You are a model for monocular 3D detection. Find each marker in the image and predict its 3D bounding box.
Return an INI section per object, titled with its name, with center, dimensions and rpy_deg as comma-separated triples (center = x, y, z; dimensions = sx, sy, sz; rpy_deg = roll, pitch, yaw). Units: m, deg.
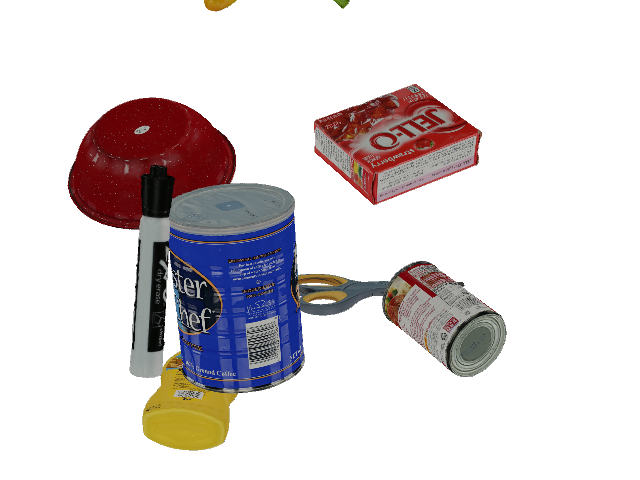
[marker]
center = -0.096, 0.018, 0.607
dimensions = 0.020, 0.121, 0.020
rpy_deg = 5, 10, -1

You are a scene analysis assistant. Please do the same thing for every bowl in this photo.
[bowl]
center = -0.162, -0.084, 0.997
dimensions = 0.162, 0.162, 0.055
rpy_deg = -3, -45, 3

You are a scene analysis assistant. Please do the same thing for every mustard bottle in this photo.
[mustard bottle]
center = -0.146, 0.173, 1.277
dimensions = 0.096, 0.058, 0.191
rpy_deg = 3, 25, 4

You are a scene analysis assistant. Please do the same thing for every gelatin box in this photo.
[gelatin box]
center = 0.051, -0.067, 0.716
dimensions = 0.089, 0.030, 0.073
rpy_deg = -22, 44, -23

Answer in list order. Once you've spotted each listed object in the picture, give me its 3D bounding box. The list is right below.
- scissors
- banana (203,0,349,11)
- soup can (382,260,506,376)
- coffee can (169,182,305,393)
[scissors]
center = 0.059, 0.061, 1.180
dimensions = 0.202, 0.016, 0.096
rpy_deg = 3, 22, 5
[banana]
center = -0.049, -0.255, 1.031
dimensions = 0.197, 0.070, 0.037
rpy_deg = -16, -29, -46
[soup can]
center = 0.113, 0.071, 0.978
dimensions = 0.068, 0.068, 0.102
rpy_deg = 0, 25, -35
[coffee can]
center = -0.067, 0.036, 0.854
dimensions = 0.103, 0.140, 0.103
rpy_deg = -3, 21, 1
